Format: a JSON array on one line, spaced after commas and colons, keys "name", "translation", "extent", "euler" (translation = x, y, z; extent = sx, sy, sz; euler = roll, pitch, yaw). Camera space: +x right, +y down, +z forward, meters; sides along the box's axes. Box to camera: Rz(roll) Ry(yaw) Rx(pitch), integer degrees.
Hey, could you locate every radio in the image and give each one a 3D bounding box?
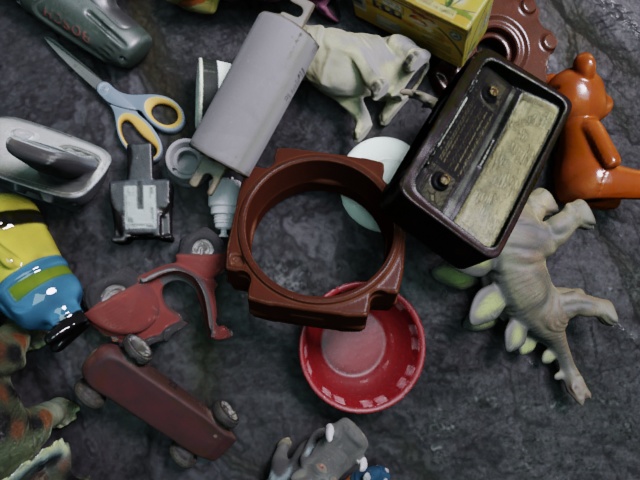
[{"name": "radio", "translation": [0.174, -0.095, 0.604], "extent": [0.131, 0.073, 0.229], "euler": [33, 69, -3]}]

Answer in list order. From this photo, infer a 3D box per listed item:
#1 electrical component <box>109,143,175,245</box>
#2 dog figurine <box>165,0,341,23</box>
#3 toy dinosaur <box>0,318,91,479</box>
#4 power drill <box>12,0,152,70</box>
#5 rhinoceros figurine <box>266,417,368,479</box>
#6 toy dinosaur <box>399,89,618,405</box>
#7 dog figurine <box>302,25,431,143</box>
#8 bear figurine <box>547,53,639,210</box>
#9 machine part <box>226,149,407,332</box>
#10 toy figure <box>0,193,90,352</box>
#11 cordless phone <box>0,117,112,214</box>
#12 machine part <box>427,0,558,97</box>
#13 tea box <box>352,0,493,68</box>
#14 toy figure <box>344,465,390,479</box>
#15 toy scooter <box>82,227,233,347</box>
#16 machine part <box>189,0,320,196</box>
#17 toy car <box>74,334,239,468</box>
[{"name": "electrical component", "translation": [-0.218, -0.054, 0.655], "extent": [0.075, 0.048, 0.119], "euler": [-6, 86, -11]}, {"name": "dog figurine", "translation": [-0.068, -0.338, 0.683], "extent": [0.219, 0.192, 0.108], "euler": [3, 81, -44]}, {"name": "toy dinosaur", "translation": [-0.345, 0.156, 0.545], "extent": [0.131, 0.192, 0.404], "euler": [-29, 92, -13]}, {"name": "power drill", "translation": [-0.272, -0.330, 0.617], "extent": [0.232, 0.086, 0.207], "euler": [42, 108, -9]}, {"name": "rhinoceros figurine", "translation": [-0.026, 0.283, 0.633], "extent": [0.190, 0.112, 0.073], "euler": [-42, 91, -2]}, {"name": "toy dinosaur", "translation": [0.246, 0.007, 0.698], "extent": [0.199, 0.105, 0.471], "euler": [-23, 94, -10]}, {"name": "dog figurine", "translation": [0.031, -0.243, 0.698], "extent": [0.191, 0.121, 0.172], "euler": [42, 46, 12]}, {"name": "bear figurine", "translation": [0.374, -0.145, 0.736], "extent": [0.132, 0.120, 0.195], "euler": [3, 80, -14]}, {"name": "machine part", "translation": [-0.001, -0.002, 0.636], "extent": [0.201, 0.087, 0.201], "euler": [8, 66, 2]}, {"name": "toy figure", "translation": [-0.316, 0.032, 0.584], "extent": [0.180, 0.082, 0.089], "euler": [49, 36, 5]}, {"name": "cordless phone", "translation": [-0.317, -0.090, 0.573], "extent": [0.146, 0.184, 0.088], "euler": [20, 87, -8]}, {"name": "machine part", "translation": [0.238, -0.259, 0.749], "extent": [0.179, 0.056, 0.179], "euler": [1, 86, -9]}, {"name": "tea box", "translation": [0.125, -0.300, 0.675], "extent": [0.170, 0.098, 0.068], "euler": [32, 87, 12]}, {"name": "toy figure", "translation": [0.030, 0.341, 0.664], "extent": [0.058, 0.064, 0.154], "euler": [29, 73, 31]}, {"name": "toy scooter", "translation": [-0.178, 0.079, 0.641], "extent": [0.184, 0.075, 0.135], "euler": [-27, 96, -13]}, {"name": "machine part", "translation": [-0.073, -0.159, 0.600], "extent": [0.079, 0.079, 0.243], "euler": [30, 91, -7]}, {"name": "toy car", "translation": [-0.183, 0.188, 0.623], "extent": [0.089, 0.053, 0.202], "euler": [-46, 114, 2]}]
